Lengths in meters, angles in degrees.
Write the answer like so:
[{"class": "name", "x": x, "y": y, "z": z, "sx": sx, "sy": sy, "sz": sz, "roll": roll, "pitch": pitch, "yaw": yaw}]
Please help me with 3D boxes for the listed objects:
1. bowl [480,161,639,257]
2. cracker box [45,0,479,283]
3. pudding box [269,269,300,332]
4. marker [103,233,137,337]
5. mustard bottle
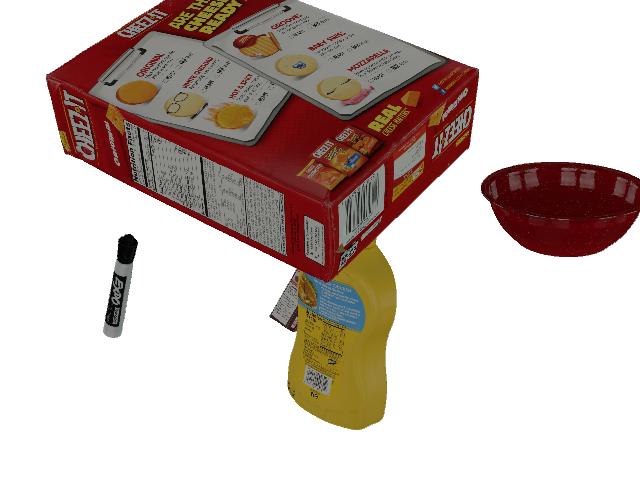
[{"class": "bowl", "x": 0.237, "y": -0.027, "z": 1.039, "sx": 0.162, "sy": 0.055, "sz": 0.162, "roll": -2, "pitch": 23, "yaw": 1}, {"class": "cracker box", "x": -0.034, "y": -0.079, "z": 0.669, "sx": 0.214, "sy": 0.072, "sz": 0.164, "roll": 25, "pitch": 48, "yaw": 25}, {"class": "pudding box", "x": -0.003, "y": 0.045, "z": 1.239, "sx": 0.039, "sy": 0.090, "sz": 0.113, "roll": 35, "pitch": 33, "yaw": 9}, {"class": "marker", "x": -0.197, "y": 0.045, "z": 1.052, "sx": 0.020, "sy": 0.121, "sz": 0.020, "roll": 12, "pitch": 33, "yaw": -8}, {"class": "mustard bottle", "x": 0.021, "y": 0.060, "z": 0.922, "sx": 0.058, "sy": 0.192, "sz": 0.096, "roll": -13, "pitch": 26, "yaw": -42}]
